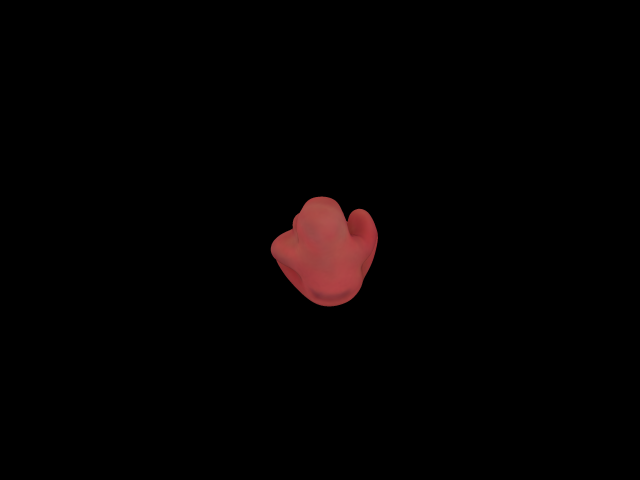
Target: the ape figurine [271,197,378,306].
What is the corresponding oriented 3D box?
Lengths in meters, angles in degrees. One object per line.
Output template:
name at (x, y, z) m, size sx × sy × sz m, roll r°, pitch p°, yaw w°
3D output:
ape figurine at (0.004, 0.001, 0.400) m, size 0.078 × 0.092 × 0.076 m, roll 0°, pitch 66°, yaw 0°
